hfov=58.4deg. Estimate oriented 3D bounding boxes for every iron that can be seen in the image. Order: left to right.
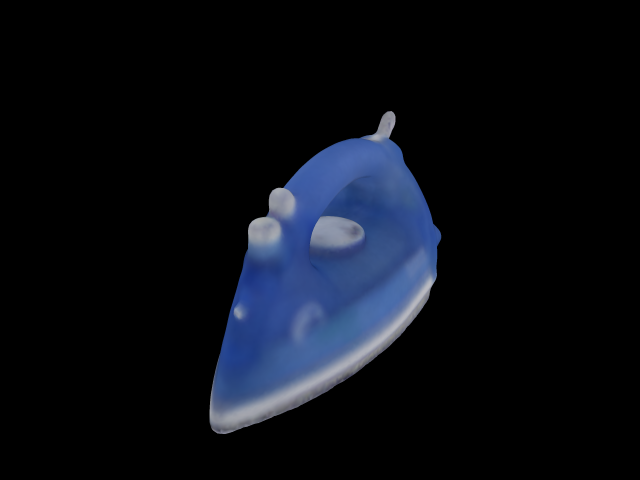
[{"bbox_3d":[0.004,0.001,0.400,0.118,0.141,0.259,12,27,25],"label":"iron"}]
